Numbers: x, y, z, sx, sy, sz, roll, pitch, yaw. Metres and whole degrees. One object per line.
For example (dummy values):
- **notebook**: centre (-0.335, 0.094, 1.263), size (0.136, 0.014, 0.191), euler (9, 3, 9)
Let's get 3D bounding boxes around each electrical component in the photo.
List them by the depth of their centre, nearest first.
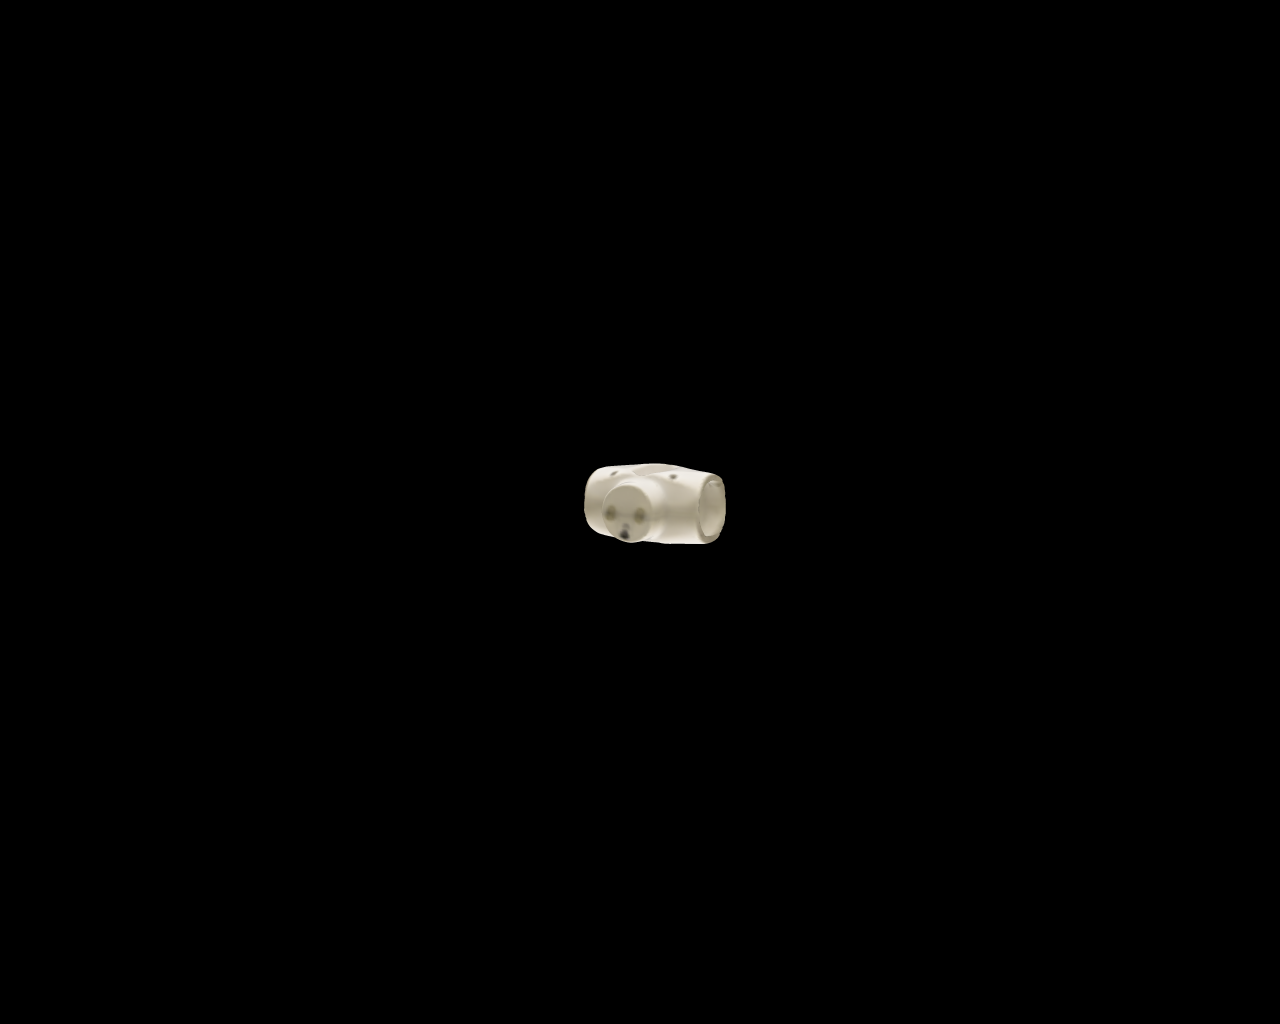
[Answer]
- **electrical component**: centre (0.001, -0.003, 0.650), size (0.077, 0.043, 0.079), euler (5, 12, 28)
